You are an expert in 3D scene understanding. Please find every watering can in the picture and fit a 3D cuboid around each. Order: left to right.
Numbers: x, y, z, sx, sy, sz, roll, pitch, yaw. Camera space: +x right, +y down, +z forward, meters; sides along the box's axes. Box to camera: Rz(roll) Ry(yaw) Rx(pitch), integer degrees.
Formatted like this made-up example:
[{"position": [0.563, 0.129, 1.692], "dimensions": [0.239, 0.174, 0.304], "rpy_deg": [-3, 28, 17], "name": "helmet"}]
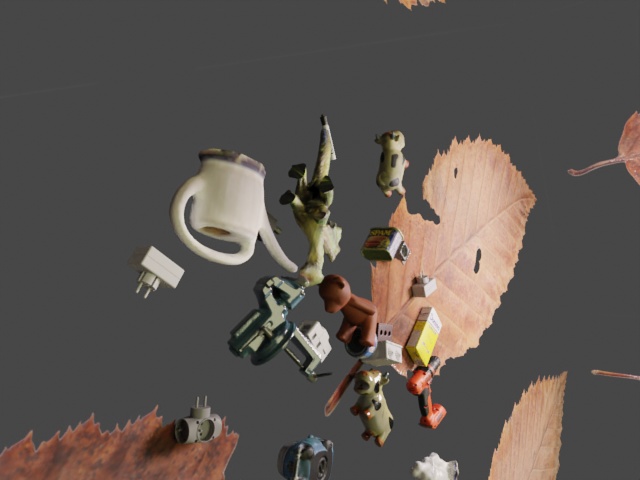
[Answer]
[{"position": [-0.156, -0.054, 1.052], "dimensions": [0.345, 0.103, 0.227], "rpy_deg": [21, 69, -50], "name": "watering can"}]

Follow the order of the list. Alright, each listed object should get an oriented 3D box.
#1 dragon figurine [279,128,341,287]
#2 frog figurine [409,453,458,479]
[{"position": [0.004, -0.064, 1.279], "dimensions": [0.237, 0.122, 0.420], "rpy_deg": [71, 28, -45], "name": "dragon figurine"}, {"position": [0.343, 0.740, 1.608], "dimensions": [0.159, 0.122, 0.138], "rpy_deg": [13, 84, -13], "name": "frog figurine"}]
